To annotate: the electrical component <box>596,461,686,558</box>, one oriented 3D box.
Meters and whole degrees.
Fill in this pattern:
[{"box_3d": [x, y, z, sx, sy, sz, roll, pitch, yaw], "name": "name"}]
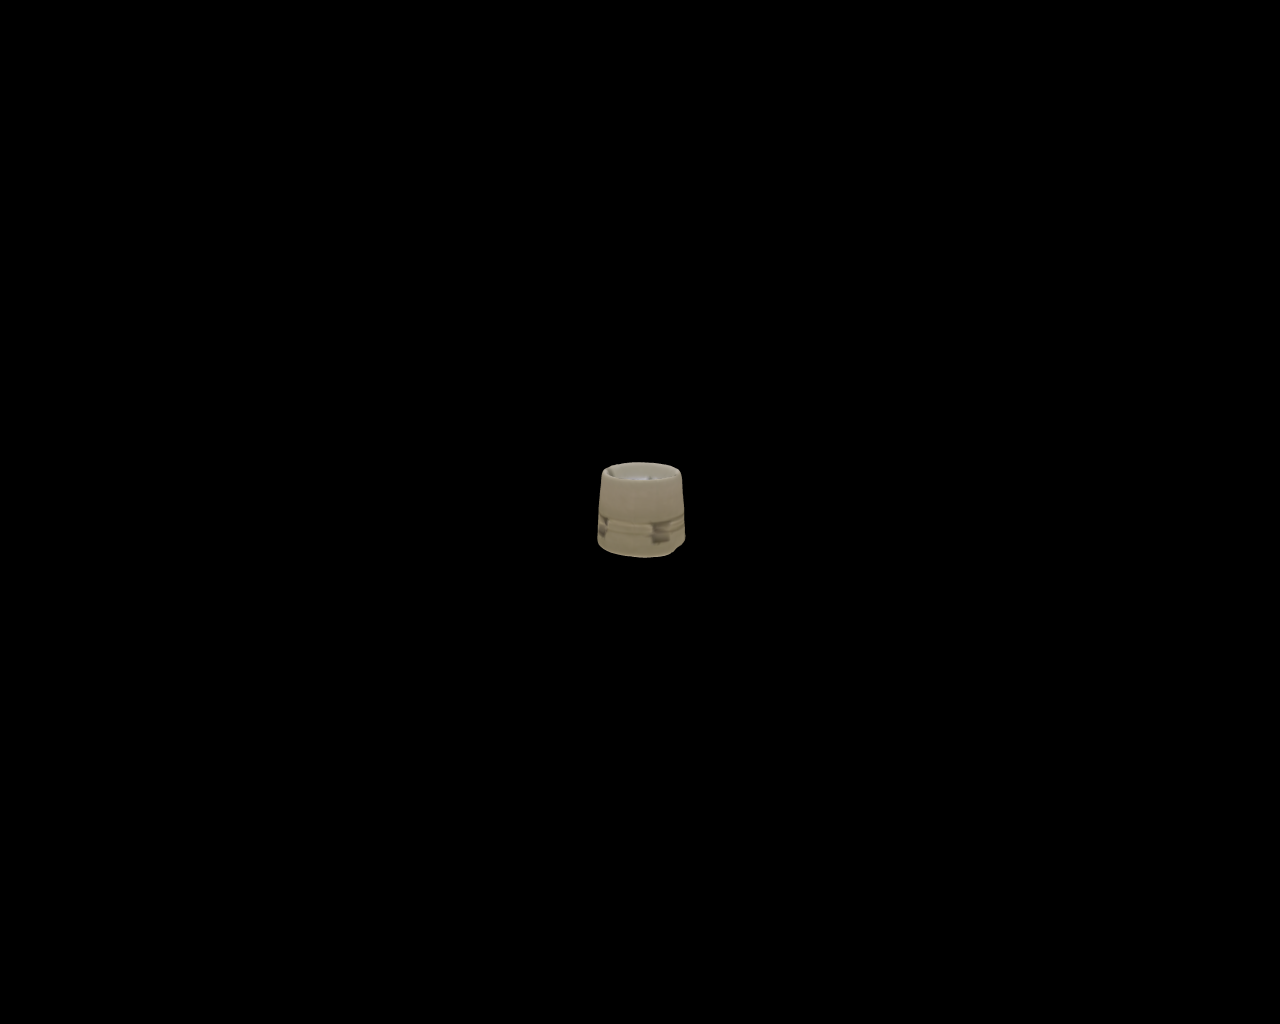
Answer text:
[{"box_3d": [0.001, -0.003, 0.650, 0.055, 0.047, 0.055, 0, 15, 0], "name": "electrical component"}]
